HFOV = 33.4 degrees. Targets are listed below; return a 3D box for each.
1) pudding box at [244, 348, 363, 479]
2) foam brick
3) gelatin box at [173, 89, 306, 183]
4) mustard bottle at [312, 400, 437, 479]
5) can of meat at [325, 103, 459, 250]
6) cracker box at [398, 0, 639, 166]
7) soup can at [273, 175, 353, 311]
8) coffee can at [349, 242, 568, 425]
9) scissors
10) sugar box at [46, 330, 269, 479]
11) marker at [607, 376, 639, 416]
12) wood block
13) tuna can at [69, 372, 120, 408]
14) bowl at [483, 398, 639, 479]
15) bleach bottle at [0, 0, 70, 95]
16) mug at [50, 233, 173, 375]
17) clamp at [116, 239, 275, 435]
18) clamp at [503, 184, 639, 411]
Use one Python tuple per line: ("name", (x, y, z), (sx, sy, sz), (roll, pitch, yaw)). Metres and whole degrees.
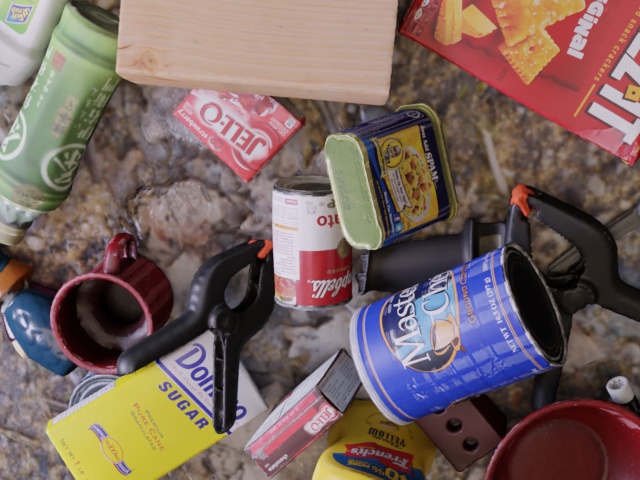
("pudding box", (-0.010, 0.148, 0.923), (0.090, 0.113, 0.039), (-42, 91, 18))
("foam brick", (0.119, 0.152, 0.932), (0.053, 0.051, 0.078), (-39, 95, 18))
("gelatin box", (-0.068, -0.105, 0.907), (0.089, 0.030, 0.073), (44, 108, -3))
("mustard bottle", (0.044, 0.199, 0.885), (0.096, 0.191, 0.058), (21, 108, 4))
("can of meat", (0.057, -0.050, 0.862), (0.058, 0.083, 0.102), (5, 113, 54))
("cracker box", (0.190, -0.180, 0.815), (0.213, 0.072, 0.164), (30, 109, 1))
("soup can", (-0.006, 0.001, 0.905), (0.068, 0.068, 0.102), (2, 105, 10))
("coffee can", (0.109, 0.076, 0.845), (0.140, 0.102, 0.103), (-26, 99, 25))
("scissors", (0.290, -0.019, 0.871), (0.096, 0.016, 0.202), (38, 111, -4))
("sugar box", (-0.144, 0.157, 0.954), (0.176, 0.048, 0.093), (-32, 99, -5))
("marker", (0.275, 0.166, 0.909), (0.020, 0.020, 0.121), (-24, 115, 16))
("wood block", (-0.046, -0.161, 0.834), (0.206, 0.090, 0.091), (5, 93, 1))
("tuna can", (-0.191, 0.158, 1.002), (0.086, 0.033, 0.086), (3, 106, 10))
("bowl", (0.209, 0.202, 0.899), (0.162, 0.055, 0.162), (-1, 101, -6))
("bleach bottle", (-0.252, -0.232, 0.890), (0.102, 0.068, 0.251), (28, 111, 3))
("mug", (-0.178, 0.050, 0.944), (0.093, 0.081, 0.117), (7, 107, 8))
("clamp", (-0.097, 0.069, 0.911), (0.120, 0.039, 0.171), (29, 76, -35))
("clamp", (0.222, 0.041, 0.882), (0.165, 0.036, 0.210), (-22, 109, 14))
